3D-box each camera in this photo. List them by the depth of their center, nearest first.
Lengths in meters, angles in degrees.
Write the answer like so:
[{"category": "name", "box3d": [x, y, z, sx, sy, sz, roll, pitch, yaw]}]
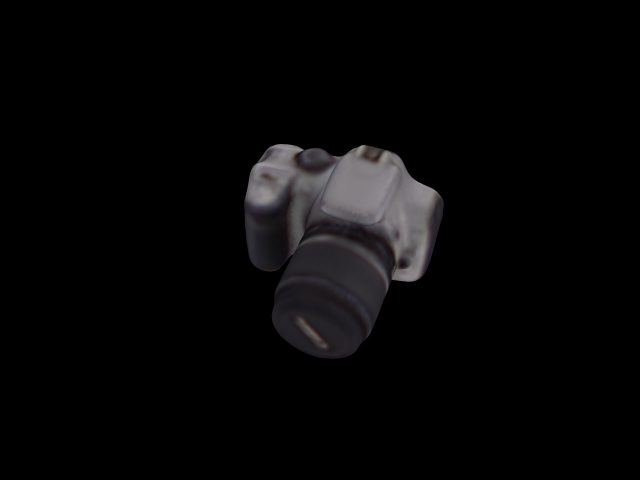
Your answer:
[{"category": "camera", "box3d": [0.004, 0.001, 0.400, 0.143, 0.101, 0.137, 16, 51, 13]}]
